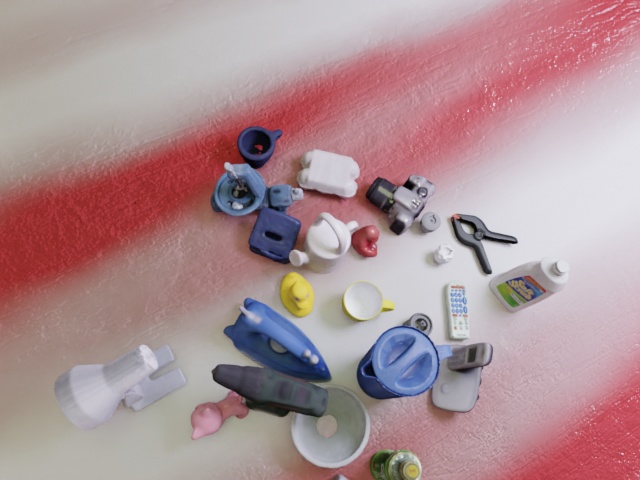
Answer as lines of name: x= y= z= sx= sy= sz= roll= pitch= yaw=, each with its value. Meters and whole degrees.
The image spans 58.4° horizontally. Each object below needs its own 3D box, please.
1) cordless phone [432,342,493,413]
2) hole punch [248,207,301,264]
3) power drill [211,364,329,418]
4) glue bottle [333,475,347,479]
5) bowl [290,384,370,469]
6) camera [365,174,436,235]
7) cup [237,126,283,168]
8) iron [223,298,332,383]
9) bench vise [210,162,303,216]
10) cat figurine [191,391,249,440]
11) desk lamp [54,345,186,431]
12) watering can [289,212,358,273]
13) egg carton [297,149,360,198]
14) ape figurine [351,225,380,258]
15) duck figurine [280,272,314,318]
cordless phone: x=0.310 y=0.290 z=1.222 sx=0.094 sy=0.185 sz=0.147 roll=12 pitch=69 yaw=-3
hole punch: x=-0.103 y=-0.009 z=1.324 sx=0.108 sy=0.091 sz=0.101 roll=21 pitch=69 yaw=0
power drill: x=-0.102 y=0.305 z=1.150 sx=0.229 sy=0.208 sz=0.075 roll=14 pitch=69 yaw=-2
glue bottle: x=0.037 y=0.502 z=1.117 sx=0.037 sy=0.173 sz=0.078 roll=36 pitch=70 yaw=6
bowl: x=0.018 y=0.392 z=1.206 sx=0.167 sy=0.074 sz=0.167 roll=2 pitch=70 yaw=-7
camera: x=0.192 y=-0.109 z=1.393 sx=0.136 sy=0.101 sz=0.143 roll=35 pitch=70 yaw=6
cup: x=-0.144 y=-0.222 z=1.392 sx=0.118 sy=0.095 sz=0.091 roll=-31 pitch=77 yaw=-16
iron: x=-0.076 y=0.219 z=1.220 sx=0.258 sy=0.141 sz=0.119 roll=31 pitch=70 yaw=4
bench vise: x=-0.146 y=-0.127 z=1.291 sx=0.207 sy=0.219 sz=0.121 roll=-16 pitch=73 yaw=-12
cat figurine: x=-0.210 y=0.353 z=1.167 sx=0.128 sy=0.117 sz=0.067 roll=-27 pitch=76 yaw=-16
desk lamp: x=-0.385 y=0.275 z=1.120 sx=0.203 sy=0.213 sz=0.118 roll=-29 pitch=76 yaw=-16
watering can: x=0.013 y=0.006 z=1.279 sx=0.101 sy=0.194 sz=0.173 roll=34 pitch=70 yaw=5
egg carton: x=0.021 y=-0.161 z=1.406 sx=0.150 sy=0.069 sz=0.107 roll=11 pitch=69 yaw=-3
ape figurine: x=0.115 y=-0.005 z=1.351 sx=0.076 sy=0.092 sz=0.078 roll=28 pitch=69 yaw=3
duck figurine: x=-0.050 y=0.117 z=1.289 sx=0.077 sy=0.086 sz=0.104 roll=-17 pitch=74 yaw=-13
